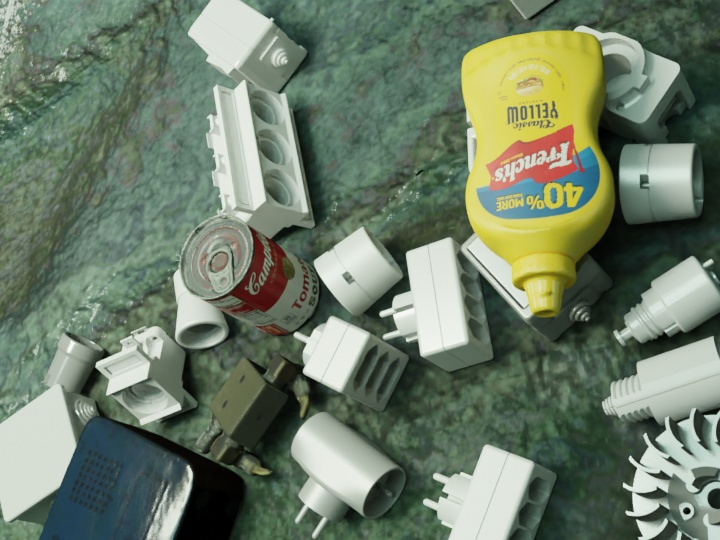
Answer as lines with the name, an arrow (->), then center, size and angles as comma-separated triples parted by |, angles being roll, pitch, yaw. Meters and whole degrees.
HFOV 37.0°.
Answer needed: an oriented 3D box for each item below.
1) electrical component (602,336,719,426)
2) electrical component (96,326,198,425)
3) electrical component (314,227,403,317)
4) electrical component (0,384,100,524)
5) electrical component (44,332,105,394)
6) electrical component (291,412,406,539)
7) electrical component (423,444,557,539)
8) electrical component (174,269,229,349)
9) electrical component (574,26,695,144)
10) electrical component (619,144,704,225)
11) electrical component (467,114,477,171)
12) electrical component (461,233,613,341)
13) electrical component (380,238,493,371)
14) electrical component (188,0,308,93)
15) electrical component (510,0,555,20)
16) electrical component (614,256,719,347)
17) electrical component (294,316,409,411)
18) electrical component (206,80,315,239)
electrical component -> 0.195, 0.076, 0.687 | 0.081, 0.043, 0.043 | -23, 61, 21
electrical component -> -0.173, 0.085, 0.887 | 0.042, 0.081, 0.063 | -22, 38, 21
electrical component -> 0.000, 0.000, 0.827 | 0.047, 0.055, 0.055 | -39, 56, 8
electrical component -> -0.264, 0.160, 0.921 | 0.100, 0.048, 0.099 | -34, 57, 15
electrical component -> -0.255, 0.084, 0.953 | 0.040, 0.040, 0.046 | 27, 90, 35
electrical component -> -0.019, 0.156, 0.781 | 0.077, 0.043, 0.079 | 32, 89, 35
electrical component -> 0.077, 0.159, 0.721 | 0.076, 0.047, 0.083 | 16, 80, 34
electrical component -> -0.136, 0.028, 0.905 | 0.044, 0.044, 0.065 | -27, 54, 19
electrical component -> 0.184, -0.132, 0.770 | 0.089, 0.056, 0.050 | 34, 90, 36
electrical component -> 0.206, -0.059, 0.730 | 0.047, 0.055, 0.055 | -1, 70, 26
electrical component -> 0.115, -0.100, 0.796 | 0.054, 0.059, 0.095 | -11, 65, 27
electrical component -> 0.125, 0.000, 0.748 | 0.062, 0.061, 0.096 | -45, 55, 8
electrical component -> 0.049, 0.031, 0.790 | 0.076, 0.047, 0.083 | -19, 62, 24
electrical component -> -0.099, -0.197, 0.960 | 0.096, 0.062, 0.061 | 39, 93, 36
electrical component -> 0.111, -0.269, 0.837 | 0.056, 0.109, 0.108 | -33, 57, 18
electrical component -> 0.203, 0.024, 0.705 | 0.078, 0.040, 0.040 | -35, 57, 14
electrical component -> -0.016, 0.064, 0.803 | 0.077, 0.066, 0.047 | 23, 83, 35
electrical component -> -0.088, -0.089, 0.908 | 0.063, 0.079, 0.121 | -37, 53, 39
